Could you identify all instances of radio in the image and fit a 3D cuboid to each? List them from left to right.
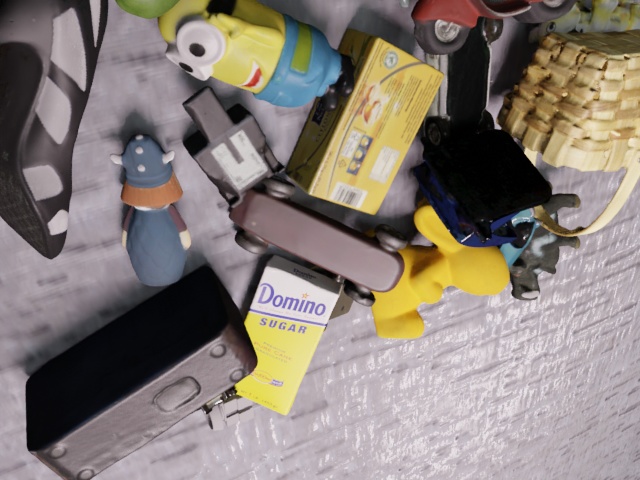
[{"bbox_3d":[-0.185,0.136,0.561,0.230,0.131,0.073,-34,125,-7],"label":"radio"}]

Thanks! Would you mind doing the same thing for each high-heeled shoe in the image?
[{"bbox_3d":[-0.227,-0.103,0.466,0.145,0.086,0.248,-51,161,-38],"label":"high-heeled shoe"}]

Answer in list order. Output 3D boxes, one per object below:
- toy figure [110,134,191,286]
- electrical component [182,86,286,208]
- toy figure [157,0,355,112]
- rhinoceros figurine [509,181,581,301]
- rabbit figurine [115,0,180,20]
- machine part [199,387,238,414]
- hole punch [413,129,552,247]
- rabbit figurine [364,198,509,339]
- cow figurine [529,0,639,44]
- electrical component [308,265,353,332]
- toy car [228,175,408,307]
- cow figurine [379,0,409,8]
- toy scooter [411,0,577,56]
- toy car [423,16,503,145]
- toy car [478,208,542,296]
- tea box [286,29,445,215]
[{"bbox_3d":[-0.165,-0.030,0.526,0.064,0.058,0.154,-12,117,-28],"label":"toy figure"},{"bbox_3d":[-0.095,-0.097,0.530,0.075,0.048,0.119,-40,127,-3],"label":"electrical component"},{"bbox_3d":[-0.056,-0.173,0.485,0.180,0.089,0.082,9,137,-31],"label":"toy figure"},{"bbox_3d":[0.314,0.005,0.786,0.112,0.073,0.190,-21,124,-18],"label":"rhinoceros figurine"},{"bbox_3d":[-0.147,-0.247,0.380,0.159,0.121,0.170,-44,115,-26],"label":"rabbit figurine"},{"bbox_3d":[-0.176,0.190,0.643,0.139,0.039,0.084,-32,101,-3],"label":"machine part"},{"bbox_3d":[0.171,-0.050,0.601,0.116,0.142,0.092,-15,154,-17],"label":"hole punch"},{"bbox_3d":[0.143,0.029,0.668,0.173,0.122,0.162,-6,96,14],"label":"rabbit figurine"},{"bbox_3d":[0.312,-0.251,0.649,0.167,0.068,0.098,-4,128,-24],"label":"cow figurine"},{"bbox_3d":[0.011,0.065,0.682,0.078,0.045,0.102,-19,132,-53],"label":"electrical component"},{"bbox_3d":[-0.001,-0.002,0.597,0.202,0.053,0.089,24,105,-2],"label":"toy car"},{"bbox_3d":[0.013,-0.265,0.470,0.195,0.086,0.127,-17,124,-15],"label":"cow figurine"},{"bbox_3d":[0.166,-0.262,0.500,0.184,0.075,0.135,-21,126,-8],"label":"toy scooter"},{"bbox_3d":[0.158,-0.182,0.612,0.073,0.056,0.201,-14,121,-13],"label":"toy car"},{"bbox_3d":[0.229,-0.010,0.719,0.103,0.109,0.161,-25,140,-44],"label":"toy car"},{"bbox_3d":[0.045,-0.123,0.576,0.098,0.068,0.169,17,107,-34],"label":"tea box"}]
